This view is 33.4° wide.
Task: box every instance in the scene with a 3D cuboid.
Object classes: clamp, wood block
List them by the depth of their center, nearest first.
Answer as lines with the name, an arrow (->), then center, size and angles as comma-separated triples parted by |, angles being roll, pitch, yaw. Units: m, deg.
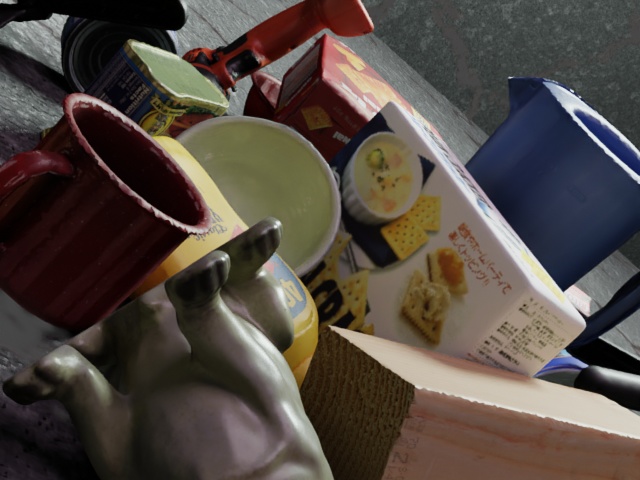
wood block -> 0.091, 0.120, 0.563 | 0.205, 0.090, 0.091 | 17, 5, -31
clamp -> -0.203, -0.162, 0.710 | 0.164, 0.036, 0.210 | -16, 31, -28
clamp -> 0.263, 0.115, 0.815 | 0.171, 0.039, 0.120 | 22, 19, -5

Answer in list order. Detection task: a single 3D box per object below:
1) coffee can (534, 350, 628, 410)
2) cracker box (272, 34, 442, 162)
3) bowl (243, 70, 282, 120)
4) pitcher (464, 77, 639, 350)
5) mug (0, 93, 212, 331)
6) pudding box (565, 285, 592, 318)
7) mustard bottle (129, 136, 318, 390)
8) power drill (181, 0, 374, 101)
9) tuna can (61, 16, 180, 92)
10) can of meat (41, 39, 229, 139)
coffee can -> 0.203, 0.134, 0.925 | 0.103, 0.103, 0.140 | 42, 15, -7
cracker box -> 0.042, -0.095, 0.962 | 0.164, 0.072, 0.213 | 41, 16, -13
bowl -> -0.022, -0.088, 1.027 | 0.162, 0.055, 0.162 | 40, 16, -14
pitcher -> 0.144, 0.011, 0.814 | 0.144, 0.243, 0.149 | 27, 27, -35
mug -> -0.118, -0.012, 0.508 | 0.093, 0.081, 0.117 | 51, 14, 20
pudding box -> 0.188, 0.071, 1.016 | 0.090, 0.114, 0.039 | 36, 39, -5
mustard bottle -> -0.057, 0.030, 0.600 | 0.192, 0.058, 0.096 | 48, 35, 9
power drill -> -0.049, -0.160, 0.907 | 0.057, 0.188, 0.184 | 60, 9, -21
tuna can -> -0.144, -0.135, 0.774 | 0.086, 0.086, 0.034 | 36, 19, -29
can of meat -> -0.117, -0.078, 0.696 | 0.057, 0.084, 0.102 | 48, 15, 14
